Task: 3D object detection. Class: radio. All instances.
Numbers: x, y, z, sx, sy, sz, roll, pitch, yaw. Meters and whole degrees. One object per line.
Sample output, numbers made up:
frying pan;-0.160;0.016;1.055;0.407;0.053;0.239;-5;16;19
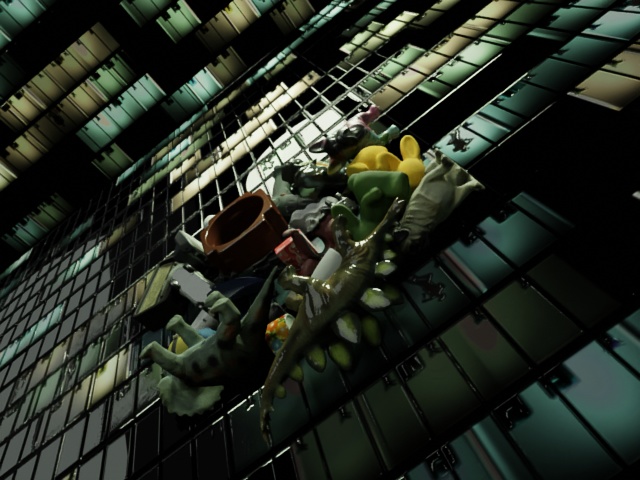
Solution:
radio;-0.423;0.135;1.511;0.131;0.073;0.230;-26;33;24

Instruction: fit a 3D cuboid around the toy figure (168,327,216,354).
toy figure;-0.268;0.240;1.186;0.180;0.082;0.089;-8;41;40

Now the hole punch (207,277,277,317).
hole punch;-0.184;0.125;1.238;0.142;0.092;0.116;-4;42;52

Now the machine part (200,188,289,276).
machine part;-0.185;-0.020;1.308;0.201;0.087;0.201;-36;32;0

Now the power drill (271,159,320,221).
power drill;-0.083;-0.129;1.478;0.232;0.085;0.207;-14;45;25

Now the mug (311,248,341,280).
mug;0.029;0.086;1.062;0.107;0.080;0.110;-53;39;-1

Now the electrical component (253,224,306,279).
electrical component;-0.093;0.029;1.291;0.134;0.058;0.115;-29;33;21

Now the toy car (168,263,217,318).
toy car;-0.309;0.125;1.362;0.202;0.056;0.073;31;75;30

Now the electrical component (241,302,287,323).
electrical component;-0.129;0.181;1.137;0.119;0.047;0.075;-51;31;-16

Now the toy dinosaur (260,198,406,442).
toy dinosaur;0.018;0.118;0.938;0.199;0.105;0.471;34;82;34

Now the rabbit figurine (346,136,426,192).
rabbit figurine;0.171;-0.149;1.199;0.173;0.121;0.162;18;53;41

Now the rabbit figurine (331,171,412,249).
rabbit figurine;0.102;-0.049;1.076;0.159;0.121;0.170;7;81;7

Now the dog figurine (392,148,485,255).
dog figurine;0.211;-0.068;1.046;0.190;0.121;0.172;-51;-8;17

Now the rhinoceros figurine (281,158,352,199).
rhinoceros figurine;-0.002;-0.161;1.338;0.190;0.073;0.112;3;39;0

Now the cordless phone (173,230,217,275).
cordless phone;-0.289;0.020;1.441;0.184;0.146;0.089;-16;51;32

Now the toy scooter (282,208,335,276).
toy scooter;-0.002;-0.003;1.145;0.184;0.135;0.075;-52;14;-18

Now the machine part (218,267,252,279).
machine part;-0.213;0.058;1.383;0.139;0.084;0.039;-9;7;27

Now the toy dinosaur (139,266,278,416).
toy dinosaur;-0.189;0.211;1.020;0.405;0.192;0.131;-28;20;26

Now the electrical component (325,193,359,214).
electrical component;0.059;-0.072;1.253;0.094;0.021;0.063;39;53;25

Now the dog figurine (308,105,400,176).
dog figurine;0.070;-0.224;1.297;0.219;0.108;0.191;-33;-7;-25
